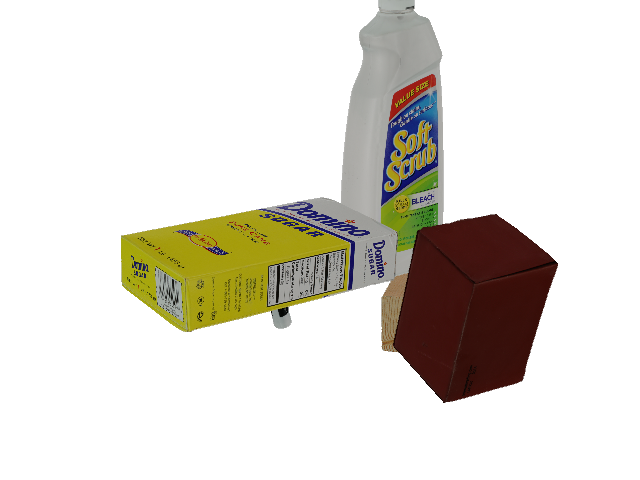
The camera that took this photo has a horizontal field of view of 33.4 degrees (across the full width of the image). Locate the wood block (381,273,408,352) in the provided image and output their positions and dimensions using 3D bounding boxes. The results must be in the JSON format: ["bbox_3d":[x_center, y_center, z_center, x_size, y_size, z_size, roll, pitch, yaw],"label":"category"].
[{"bbox_3d":[0.158,0.088,1.614,0.091,0.090,0.205,4,21,14],"label":"wood block"}]

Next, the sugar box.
[{"bbox_3d":[-0.041,0.012,0.753,0.175,0.048,0.093,-15,28,-34],"label":"sugar box"}]

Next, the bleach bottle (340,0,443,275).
[{"bbox_3d":[0.061,-0.096,0.947,0.102,0.251,0.068,-15,24,-29],"label":"bleach bottle"}]

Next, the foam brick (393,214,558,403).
[{"bbox_3d":[0.077,0.034,0.543,0.052,0.078,0.051,-10,38,-28],"label":"foam brick"}]

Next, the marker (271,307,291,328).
[{"bbox_3d":[-0.050,0.038,1.084,0.020,0.121,0.020,-8,34,6],"label":"marker"}]
